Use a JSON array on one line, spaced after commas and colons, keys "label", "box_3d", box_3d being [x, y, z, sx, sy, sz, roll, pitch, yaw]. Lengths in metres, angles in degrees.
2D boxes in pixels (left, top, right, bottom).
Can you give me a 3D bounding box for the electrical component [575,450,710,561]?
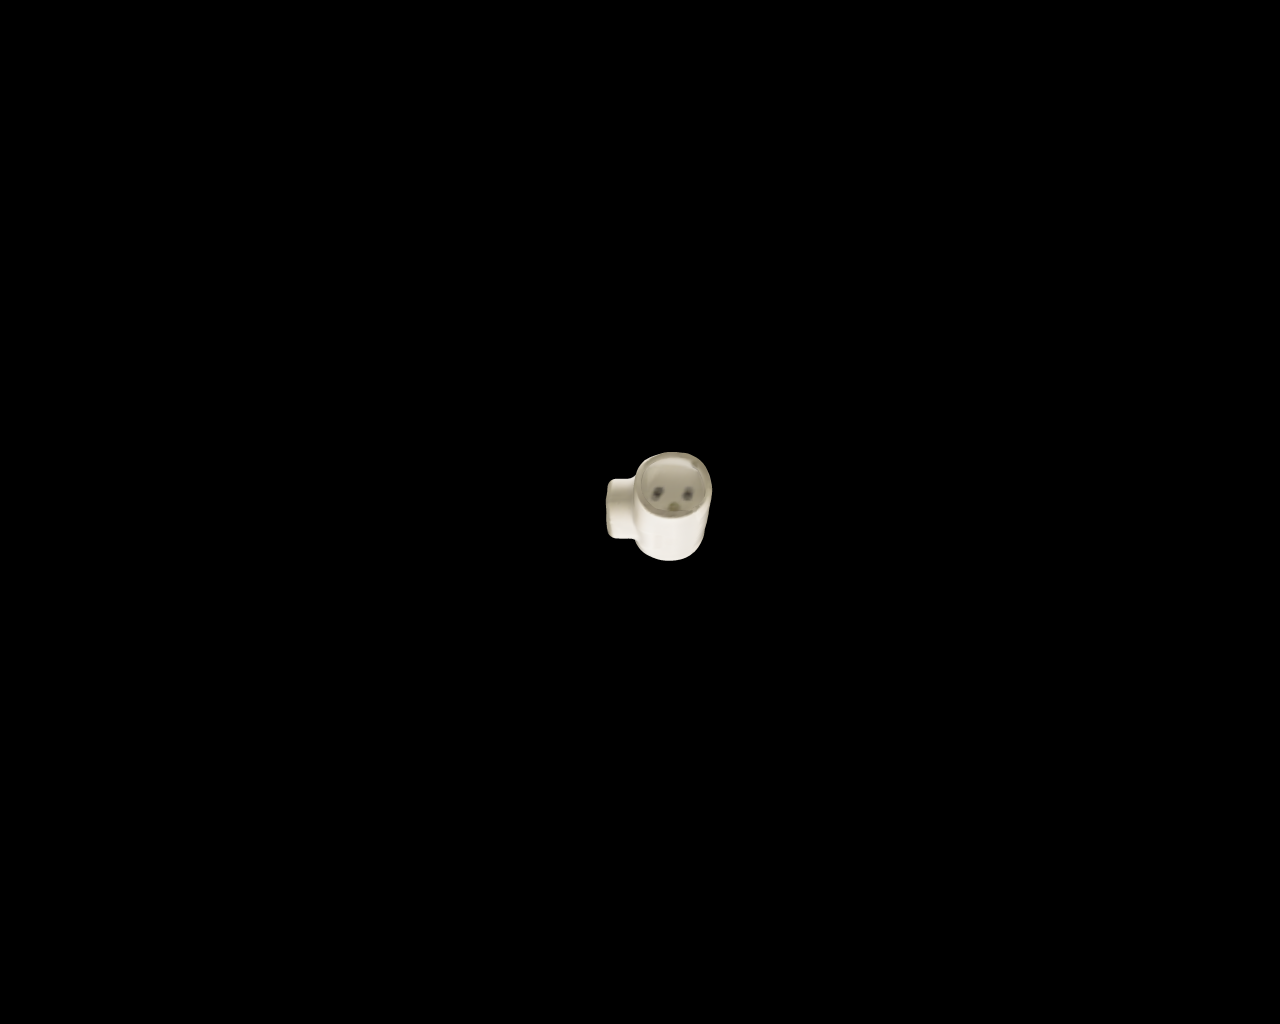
[{"label": "electrical component", "box_3d": [0.001, -0.003, 0.650, 0.079, 0.043, 0.077, 0, -21, 0]}]
